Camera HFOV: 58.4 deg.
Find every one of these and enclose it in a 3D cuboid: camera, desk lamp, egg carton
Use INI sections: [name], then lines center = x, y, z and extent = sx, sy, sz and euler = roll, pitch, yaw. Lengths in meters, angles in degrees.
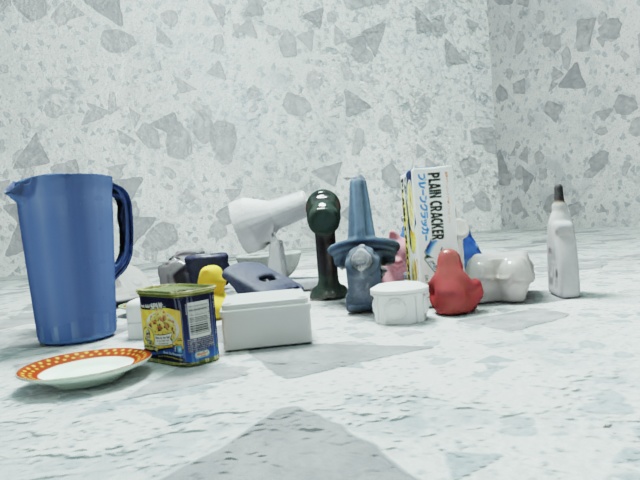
[camera]
center = -0.290, 0.073, 1.349
extent = 0.136, 0.101, 0.143
euler = -4, 2, 13
[desk lamp]
center = -0.089, 0.004, 1.245
extent = 0.203, 0.213, 0.118
euler = -4, 2, 4
[egg carton]
center = 0.288, 0.058, 0.916
extent = 0.107, 0.069, 0.151
euler = -4, 2, 19

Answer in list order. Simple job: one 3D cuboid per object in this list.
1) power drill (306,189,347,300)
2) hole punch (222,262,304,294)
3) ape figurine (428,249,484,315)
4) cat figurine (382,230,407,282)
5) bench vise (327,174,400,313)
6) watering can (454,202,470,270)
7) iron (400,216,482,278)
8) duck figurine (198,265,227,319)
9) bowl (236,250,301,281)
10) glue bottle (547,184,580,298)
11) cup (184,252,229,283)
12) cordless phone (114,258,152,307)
[power drill]
center = 0.010, 0.004, 1.091
extent = 0.075, 0.208, 0.229
euler = -5, 2, 0
[hole punch]
center = -0.082, 0.078, 0.867
extent = 0.100, 0.091, 0.109
euler = -3, 2, 28
[ape figurine]
center = 0.188, 0.058, 0.814
extent = 0.077, 0.092, 0.076
euler = -3, 3, 38
[cat figurine]
center = 0.133, 0.040, 1.081
extent = 0.127, 0.118, 0.067
euler = -3, 2, 28
[bench vise]
center = 0.079, -0.002, 0.922
extent = 0.121, 0.220, 0.207
euler = -5, 2, -12
[watering can]
center = 0.236, -0.008, 1.127
extent = 0.101, 0.194, 0.172
euler = -6, 3, -38
[iron]
center = 0.264, 0.012, 1.253
extent = 0.119, 0.141, 0.257
euler = -6, 3, -38
[duck figurine]
center = -0.180, 0.085, 0.947
extent = 0.077, 0.086, 0.105
euler = -4, 2, 13
[bowl]
center = -0.128, 0.069, 1.458
extent = 0.167, 0.075, 0.167
euler = -4, 2, 0
[glue bottle]
center = 0.374, 0.000, 0.887
extent = 0.037, 0.173, 0.078
euler = -4, 2, 8
[cup]
center = -0.238, 0.076, 1.221
extent = 0.092, 0.095, 0.117
euler = -5, 2, -12
[cordless phone]
center = -0.432, 0.046, 1.213
extent = 0.094, 0.185, 0.148
euler = -4, 2, 22
